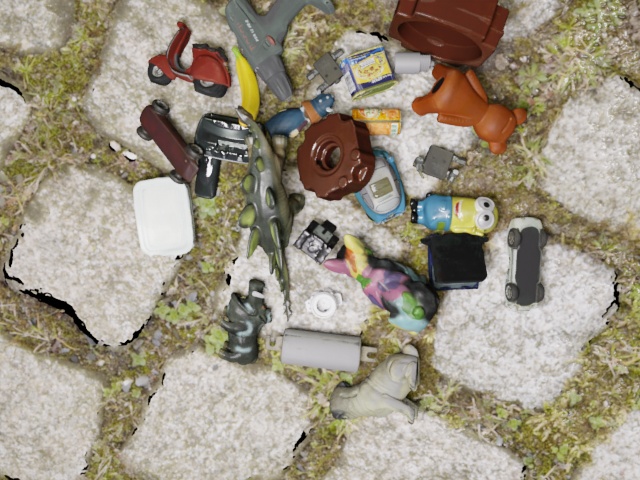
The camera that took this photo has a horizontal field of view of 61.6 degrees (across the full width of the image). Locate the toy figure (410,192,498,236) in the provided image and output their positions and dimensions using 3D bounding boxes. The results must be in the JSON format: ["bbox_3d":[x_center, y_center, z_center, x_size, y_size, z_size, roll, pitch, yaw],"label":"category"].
[{"bbox_3d":[0.279,-0.057,1.122,0.180,0.089,0.082,2,102,11],"label":"toy figure"}]

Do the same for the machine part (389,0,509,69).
[{"bbox_3d":[0.242,-0.415,1.028,0.201,0.201,0.087,19,93,1],"label":"machine part"}]

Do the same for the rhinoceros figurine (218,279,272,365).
[{"bbox_3d":[-0.161,0.178,1.163,0.112,0.073,0.190,9,96,3],"label":"rhinoceros figurine"}]

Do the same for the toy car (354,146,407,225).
[{"bbox_3d":[0.118,-0.112,1.112,0.109,0.103,0.161,-22,92,5],"label":"toy car"}]

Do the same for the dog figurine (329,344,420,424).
[{"bbox_3d":[0.115,0.306,1.155,0.191,0.121,0.172,3,70,16],"label":"dog figurine"}]

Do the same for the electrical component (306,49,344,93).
[{"bbox_3d":[0.020,-0.356,1.132,0.094,0.021,0.063,-39,93,4],"label":"electrical component"}]

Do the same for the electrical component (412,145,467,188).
[{"bbox_3d":[0.249,-0.156,1.130,0.102,0.045,0.078,26,97,0],"label":"electrical component"}]

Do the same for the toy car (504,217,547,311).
[{"bbox_3d":[0.434,0.052,1.137,0.074,0.056,0.201,0,96,-4],"label":"toy car"}]

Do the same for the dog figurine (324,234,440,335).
[{"bbox_3d":[0.119,0.081,1.097,0.219,0.192,0.108,32,102,-16],"label":"dog figurine"}]

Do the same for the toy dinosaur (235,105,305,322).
[{"bbox_3d":[-0.100,-0.044,1.079,0.105,0.199,0.470,-4,128,14],"label":"toy dinosaur"}]

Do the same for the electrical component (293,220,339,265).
[{"bbox_3d":[-0.002,-0.003,1.123,0.075,0.119,0.047,36,112,-3],"label":"electrical component"}]

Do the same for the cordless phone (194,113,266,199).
[{"bbox_3d":[-0.198,-0.168,1.141,0.147,0.089,0.184,11,107,-1],"label":"cordless phone"}]

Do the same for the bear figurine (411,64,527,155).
[{"bbox_3d":[0.308,-0.266,1.098,0.196,0.132,0.120,27,97,-19],"label":"bear figurine"}]

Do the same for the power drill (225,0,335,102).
[{"bbox_3d":[-0.069,-0.430,1.107,0.207,0.086,0.232,-39,90,13],"label":"power drill"}]

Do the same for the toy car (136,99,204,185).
[{"bbox_3d":[-0.309,-0.202,1.117,0.202,0.053,0.089,49,114,18],"label":"toy car"}]

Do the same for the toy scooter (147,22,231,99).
[{"bbox_3d":[-0.264,-0.377,1.118,0.184,0.075,0.135,15,94,5],"label":"toy scooter"}]

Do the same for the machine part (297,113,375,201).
[{"bbox_3d":[0.028,-0.167,1.085,0.179,0.056,0.179,-5,83,41],"label":"machine part"}]

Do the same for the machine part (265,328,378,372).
[{"bbox_3d":[0.002,0.238,1.160,0.243,0.079,0.079,6,95,1],"label":"machine part"}]

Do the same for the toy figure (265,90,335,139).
[{"bbox_3d":[-0.040,-0.259,1.127,0.154,0.058,0.064,-26,100,0],"label":"toy figure"}]

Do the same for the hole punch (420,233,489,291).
[{"bbox_3d":[0.285,0.049,1.137,0.142,0.092,0.116,-3,65,5],"label":"hole punch"}]
